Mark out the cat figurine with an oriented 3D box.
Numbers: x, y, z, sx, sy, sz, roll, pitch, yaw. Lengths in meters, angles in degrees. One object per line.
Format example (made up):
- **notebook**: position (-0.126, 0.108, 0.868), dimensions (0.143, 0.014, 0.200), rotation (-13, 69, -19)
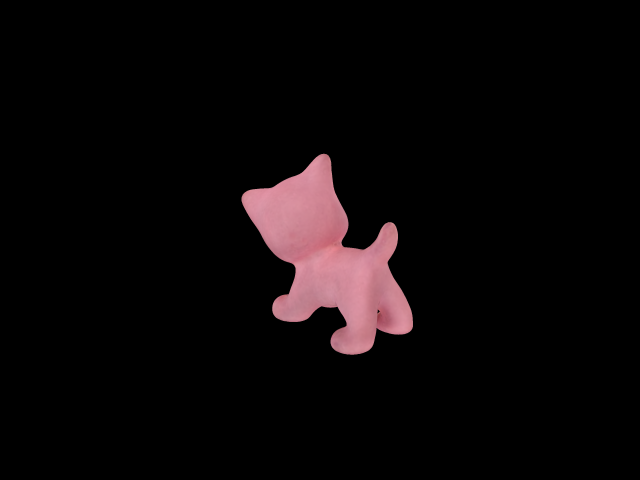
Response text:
- **cat figurine**: position (0.004, 0.001, 0.400), dimensions (0.127, 0.118, 0.067), rotation (18, 26, 41)
